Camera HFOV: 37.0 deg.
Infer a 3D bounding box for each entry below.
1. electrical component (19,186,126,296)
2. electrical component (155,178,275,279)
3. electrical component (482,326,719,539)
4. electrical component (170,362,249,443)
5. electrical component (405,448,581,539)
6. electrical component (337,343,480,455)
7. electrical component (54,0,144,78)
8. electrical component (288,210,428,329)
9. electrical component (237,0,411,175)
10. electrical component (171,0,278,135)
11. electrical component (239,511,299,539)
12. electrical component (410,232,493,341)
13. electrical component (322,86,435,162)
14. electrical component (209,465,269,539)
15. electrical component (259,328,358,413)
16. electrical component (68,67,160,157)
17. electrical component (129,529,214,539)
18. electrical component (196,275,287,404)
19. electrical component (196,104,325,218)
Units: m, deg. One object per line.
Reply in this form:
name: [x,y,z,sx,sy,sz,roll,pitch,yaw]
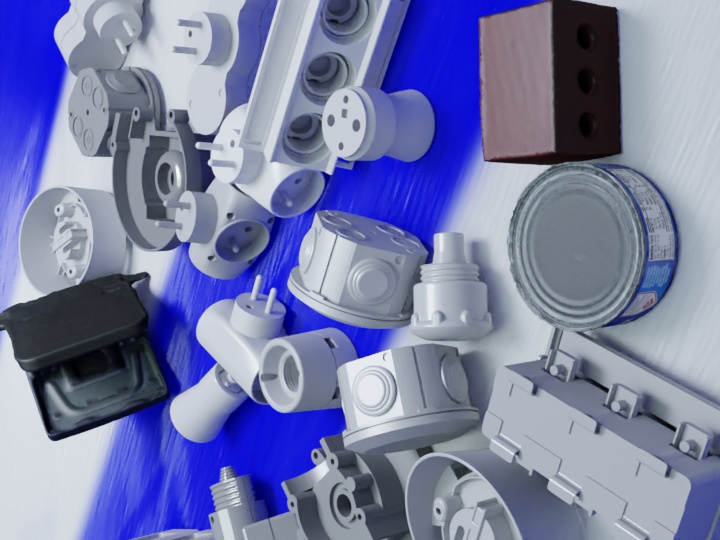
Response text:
electrical component: [-0.254,-0.026,0.960,0.099,0.064,0.099,6,98,49]
electrical component: [-0.107,-0.036,0.776,0.077,0.079,0.044,-61,39,33]
electrical component: [0.124,0.086,0.530,0.121,0.063,0.078,31,116,44]
electrical component: [-0.111,0.097,0.822,0.065,0.044,0.044,-45,60,36]
electrical component: [0.071,0.145,0.595,0.099,0.064,0.099,5,97,49]
electrical component: [0.027,0.077,0.631,0.080,0.080,0.051,-29,67,47]
electrical component: [-0.206,-0.211,0.896,0.138,0.052,0.073,-54,54,37]
electrical component: [0.000,0.000,0.655,0.080,0.080,0.051,33,112,43]
electrical component: [-0.027,-0.131,0.684,0.063,0.079,0.121,-116,41,-55]
electrical component: [-0.100,-0.162,0.760,0.052,0.074,0.138,35,119,42]
electrical component: [-0.072,0.202,0.741,0.065,0.077,0.047,91,161,-73]
electrical component: [0.052,0.010,0.623,0.048,0.048,0.062,-9,79,49]
electrical component: [0.011,-0.088,0.652,0.045,0.055,0.045,6,97,49]
electrical component: [-0.090,0.186,0.802,0.043,0.043,0.081,-30,71,46]
electrical component: [-0.035,0.069,0.726,0.055,0.047,0.055,6,98,49]
electrical component: [-0.207,-0.131,0.905,0.080,0.051,0.080,6,98,49]
electrical component: [-0.129,0.302,0.845,0.105,0.060,0.186,-16,81,49]
electrical component: [-0.076,0.043,0.773,0.077,0.044,0.079,39,122,40]
electrical component: [-0.075,-0.076,0.735,0.077,0.079,0.044,52,126,33]
